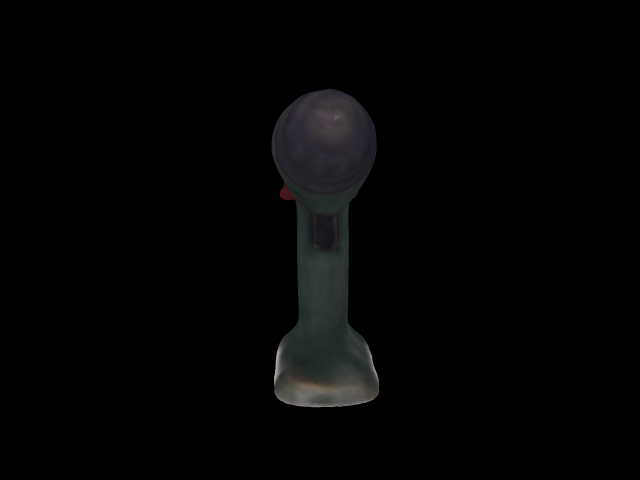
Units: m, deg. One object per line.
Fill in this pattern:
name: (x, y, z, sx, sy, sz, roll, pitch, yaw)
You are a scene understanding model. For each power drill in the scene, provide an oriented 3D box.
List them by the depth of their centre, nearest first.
power drill: (0.004, 0.001, 0.400, 0.075, 0.208, 0.229, -1, 15, -3)
